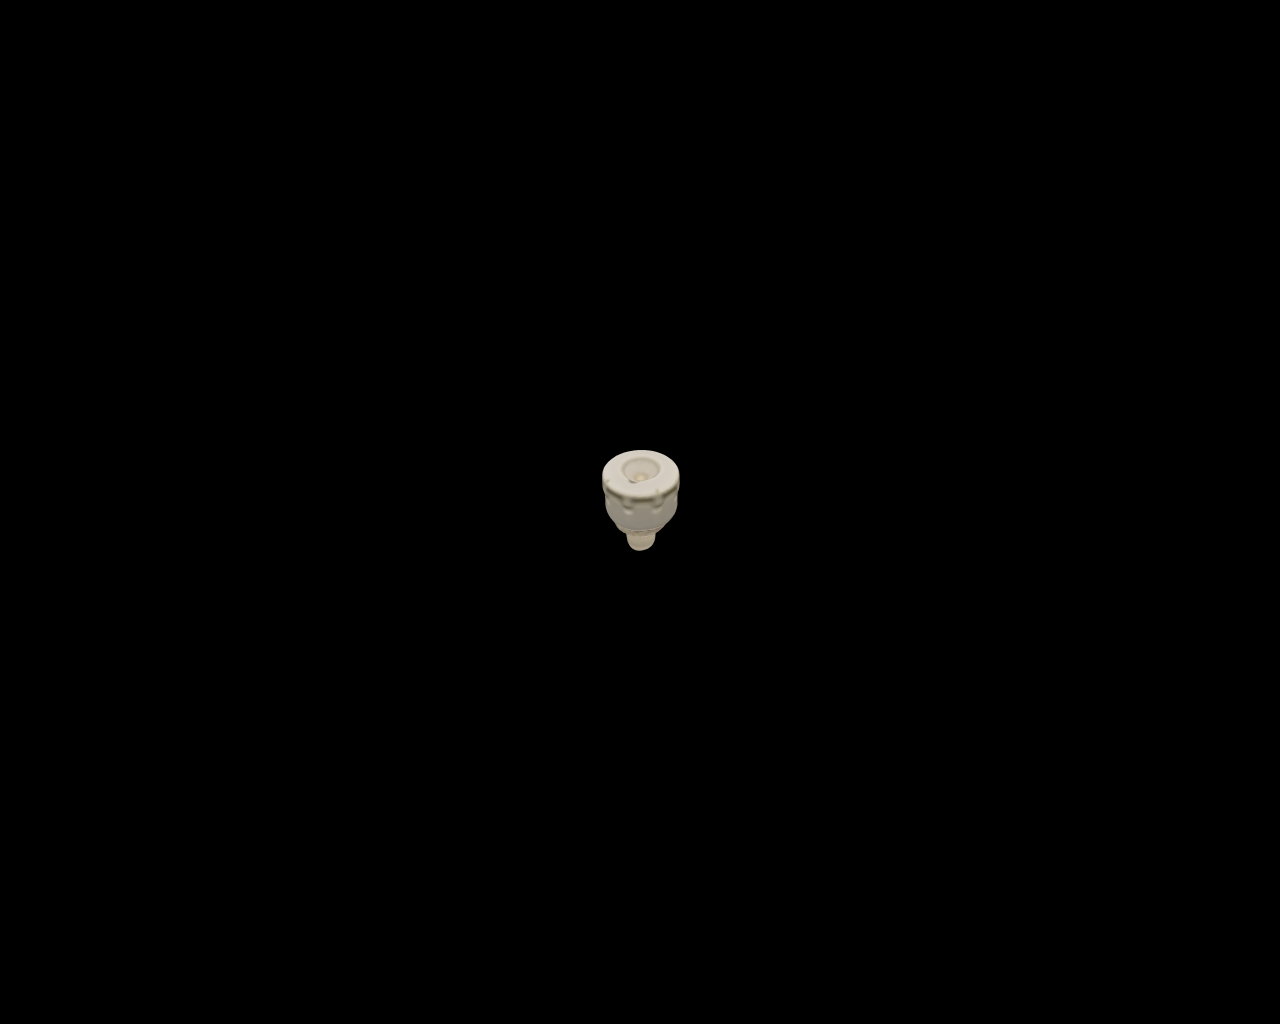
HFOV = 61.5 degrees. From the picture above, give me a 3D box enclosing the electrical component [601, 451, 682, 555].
[{"bbox_3d":[0.001,-0.003,0.650,0.048,0.062,0.048,0,39,0],"label":"electrical component"}]
